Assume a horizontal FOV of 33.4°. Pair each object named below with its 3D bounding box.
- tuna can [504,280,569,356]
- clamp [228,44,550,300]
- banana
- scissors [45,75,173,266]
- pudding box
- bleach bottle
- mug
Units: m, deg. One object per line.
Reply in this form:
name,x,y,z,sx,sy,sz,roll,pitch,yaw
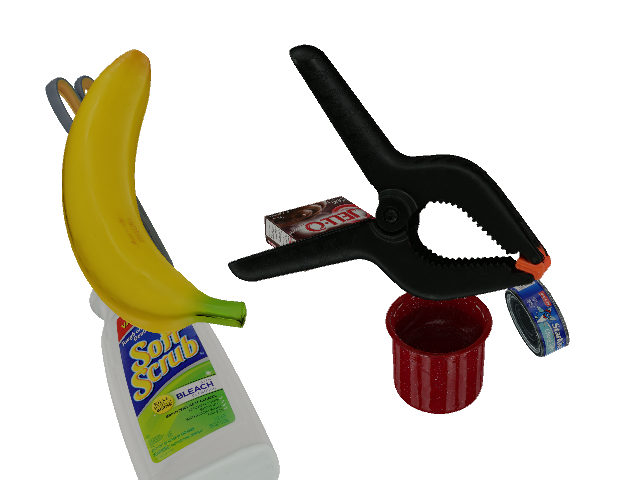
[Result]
tuna can,0.239,0.085,1.183,0.033,0.086,0.086,-25,2,-5
clamp,0.047,-0.029,0.685,0.210,0.165,0.036,15,16,18
banana,-0.099,-0.022,0.550,0.069,0.198,0.037,-12,-35,-17
scissors,-0.184,-0.071,0.986,0.016,0.201,0.096,-24,27,19
pudding box,0.004,-0.009,1.243,0.113,0.039,0.090,-18,31,-28
bleach bottle,-0.125,0.097,0.817,0.102,0.068,0.251,-25,48,-12
mug,0.107,0.093,0.967,0.093,0.081,0.117,0,38,6
